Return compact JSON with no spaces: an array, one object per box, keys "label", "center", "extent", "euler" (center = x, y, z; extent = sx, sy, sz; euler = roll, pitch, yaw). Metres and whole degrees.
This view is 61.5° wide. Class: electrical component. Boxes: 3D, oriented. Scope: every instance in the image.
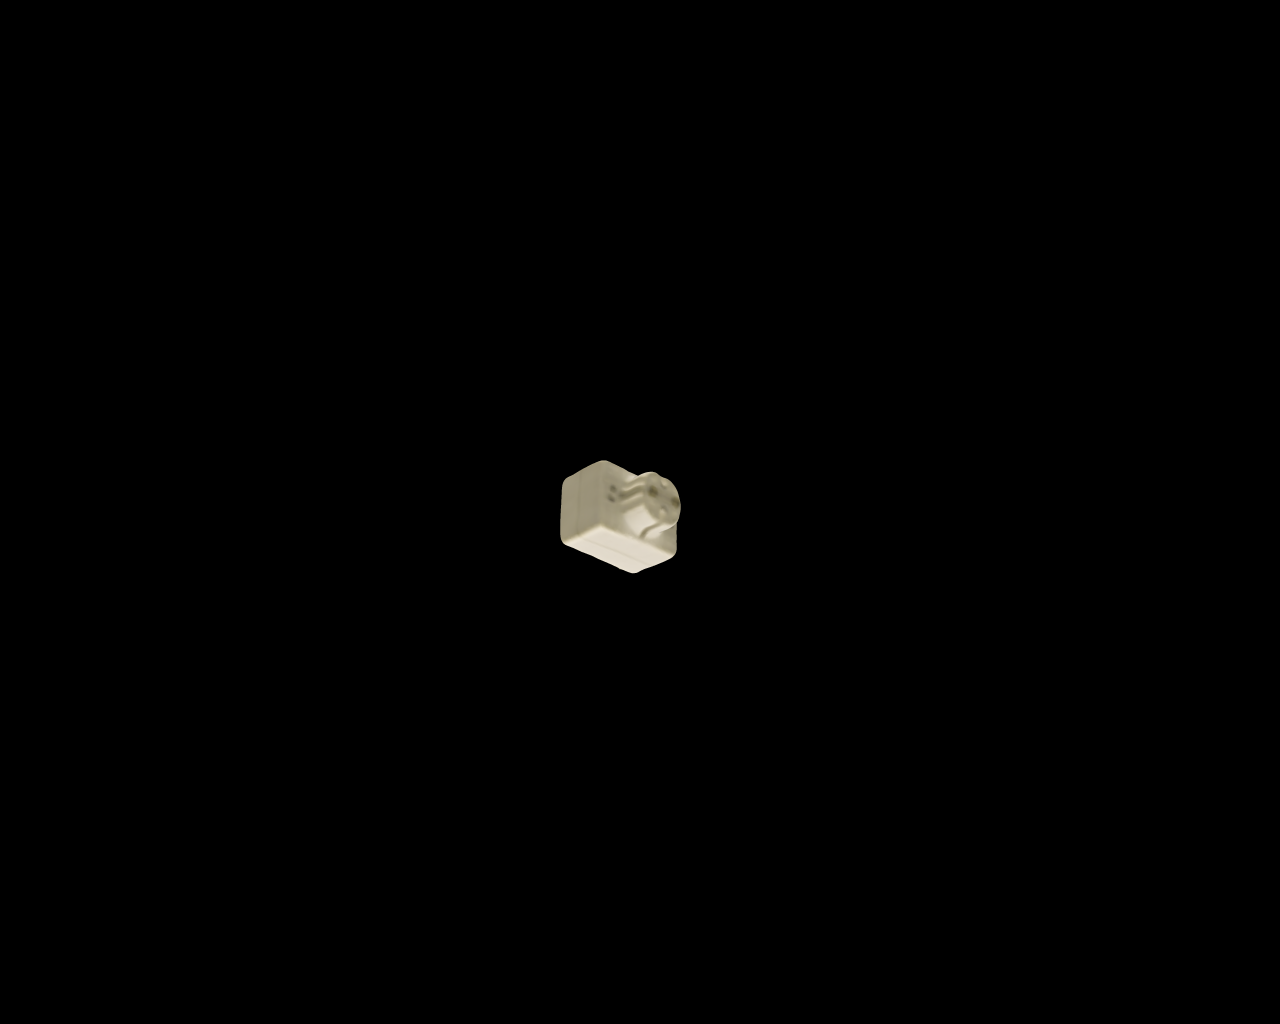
[{"label":"electrical component","center":[0.001,-0.003,0.650],"extent":[0.065,0.047,0.076],"euler":[25,-37,-38]}]
